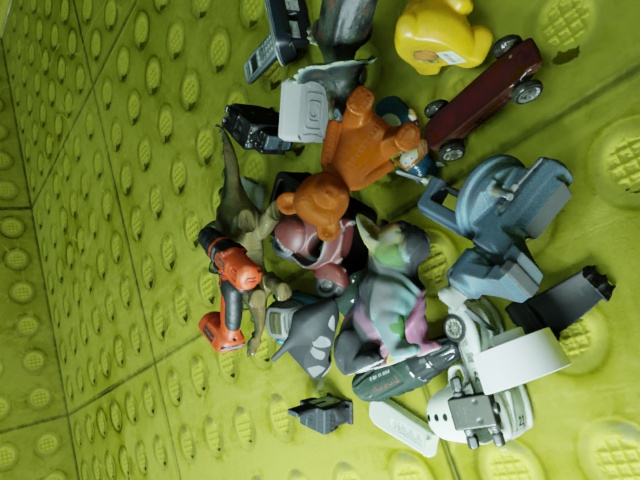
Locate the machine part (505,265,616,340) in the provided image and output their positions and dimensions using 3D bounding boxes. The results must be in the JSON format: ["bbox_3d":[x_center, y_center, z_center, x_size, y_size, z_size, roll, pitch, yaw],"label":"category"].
[{"bbox_3d":[0.301,0.083,0.681,0.139,0.039,0.084,-45,56,42],"label":"machine part"}]

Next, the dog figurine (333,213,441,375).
[{"bbox_3d":[0.085,0.073,0.788,0.192,0.108,0.219,-26,67,35],"label":"dog figurine"}]

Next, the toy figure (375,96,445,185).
[{"bbox_3d":[0.135,-0.150,0.836,0.064,0.058,0.154,115,135,-63],"label":"toy figure"}]

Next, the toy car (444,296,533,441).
[{"bbox_3d":[0.231,0.169,0.738,0.056,0.073,0.201,-30,71,50],"label":"toy car"}]

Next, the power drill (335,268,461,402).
[{"bbox_3d":[0.111,0.148,0.879,0.207,0.086,0.232,56,131,21],"label":"power drill"}]

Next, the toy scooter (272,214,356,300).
[{"bbox_3d":[-0.002,-0.003,0.877,0.184,0.075,0.135,44,123,34],"label":"toy scooter"}]

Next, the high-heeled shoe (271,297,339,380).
[{"bbox_3d":[0.005,0.162,0.924,0.145,0.248,0.086,-44,67,7],"label":"high-heeled shoe"}]

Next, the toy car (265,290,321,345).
[{"bbox_3d":[-0.051,0.156,1.036,0.162,0.103,0.109,-1,93,50],"label":"toy car"}]

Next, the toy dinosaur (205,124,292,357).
[{"bbox_3d":[-0.153,-0.015,1.032,0.199,0.105,0.471,-14,77,52],"label":"toy dinosaur"}]

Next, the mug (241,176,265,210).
[{"bbox_3d":[-0.169,-0.087,1.173,0.110,0.080,0.107,44,113,44],"label":"mug"}]

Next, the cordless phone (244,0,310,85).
[{"bbox_3d":[-0.105,-0.403,1.068,0.184,0.089,0.146,-22,77,52],"label":"cordless phone"}]

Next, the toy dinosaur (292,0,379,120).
[{"bbox_3d":[0.057,-0.366,0.793,0.192,0.131,0.404,-88,12,-57],"label":"toy dinosaur"}]

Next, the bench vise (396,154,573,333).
[{"bbox_3d":[0.201,-0.023,0.703,0.223,0.128,0.241,-61,35,8],"label":"bench vise"}]

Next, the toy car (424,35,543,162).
[{"bbox_3d":[0.221,-0.189,0.736,0.202,0.053,0.089,-40,53,47],"label":"toy car"}]

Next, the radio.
[{"bbox_3d":[-0.005,-0.034,0.987,0.230,0.073,0.131,34,119,41],"label":"radio"}]

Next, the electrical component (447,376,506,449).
[{"bbox_3d":[0.202,0.221,0.696,0.063,0.021,0.094,-23,75,33],"label":"electrical component"}]

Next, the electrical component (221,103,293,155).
[{"bbox_3d":[-0.114,-0.219,1.066,0.134,0.115,0.058,45,129,37],"label":"electrical component"}]

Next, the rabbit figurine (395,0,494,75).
[{"bbox_3d":[0.157,-0.336,0.743,0.122,0.162,0.173,14,87,59],"label":"rabbit figurine"}]

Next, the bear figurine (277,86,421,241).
[{"bbox_3d":[0.033,-0.101,0.772,0.196,0.120,0.132,-52,5,-10],"label":"bear figurine"}]

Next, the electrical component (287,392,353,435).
[{"bbox_3d":[-0.003,0.320,0.983,0.075,0.119,0.047,3,95,46],"label":"electrical component"}]
